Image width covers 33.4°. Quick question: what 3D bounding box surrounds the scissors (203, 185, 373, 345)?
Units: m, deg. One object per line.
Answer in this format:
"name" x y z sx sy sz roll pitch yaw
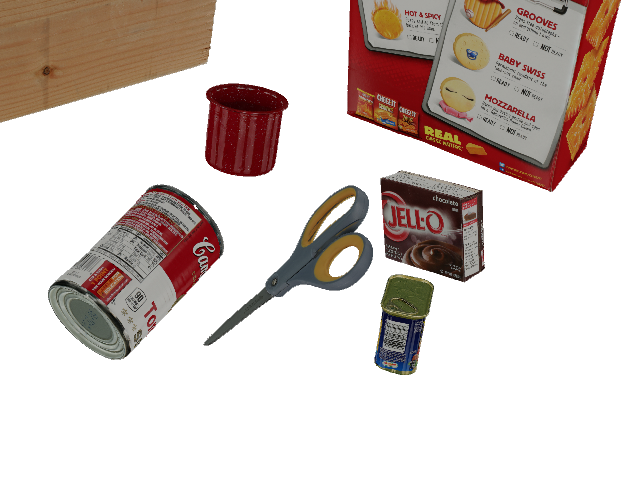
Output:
"scissors" -0.024 0.042 0.877 0.016 0.202 0.096 28 19 -36

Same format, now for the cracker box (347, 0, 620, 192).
"cracker box" 0.104 -0.155 0.689 0.164 0.214 0.072 24 48 23

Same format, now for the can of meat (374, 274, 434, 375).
"can of meat" 0.100 0.102 1.288 0.057 0.084 0.102 11 25 7

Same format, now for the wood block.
"wood block" -0.192 -0.174 0.843 0.205 0.091 0.090 -24 54 -35

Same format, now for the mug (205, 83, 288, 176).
"mug" -0.084 -0.129 1.222 0.093 0.081 0.117 15 27 11

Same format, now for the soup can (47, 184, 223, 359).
"soup can" -0.121 0.020 0.703 0.069 0.068 0.102 0 40 45

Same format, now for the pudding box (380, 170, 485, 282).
"pudding box" 0.113 -0.017 1.086 0.039 0.090 0.114 -25 29 -39
